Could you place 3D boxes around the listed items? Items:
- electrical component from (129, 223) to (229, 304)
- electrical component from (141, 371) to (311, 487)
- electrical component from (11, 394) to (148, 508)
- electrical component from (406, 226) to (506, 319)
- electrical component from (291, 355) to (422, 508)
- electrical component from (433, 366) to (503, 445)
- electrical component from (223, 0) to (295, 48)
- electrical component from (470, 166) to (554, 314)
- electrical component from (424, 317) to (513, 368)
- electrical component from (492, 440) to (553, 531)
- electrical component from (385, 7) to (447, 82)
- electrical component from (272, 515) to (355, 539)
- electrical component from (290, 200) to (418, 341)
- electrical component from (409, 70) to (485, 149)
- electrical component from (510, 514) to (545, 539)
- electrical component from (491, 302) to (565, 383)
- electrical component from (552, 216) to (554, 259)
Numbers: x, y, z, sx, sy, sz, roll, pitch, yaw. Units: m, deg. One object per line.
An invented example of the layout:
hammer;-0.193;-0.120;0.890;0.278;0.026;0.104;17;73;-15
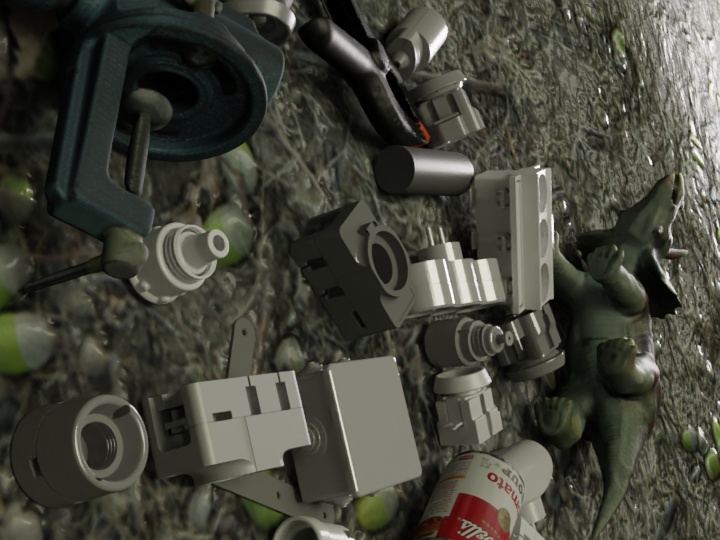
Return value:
electrical component;-0.107;-0.008;0.646;0.048;0.062;0.048;27;55;-46
electrical component;-0.078;0.096;0.646;0.089;0.050;0.055;-1;74;-52
electrical component;-0.145;0.093;0.561;0.055;0.047;0.055;28;54;-47
electrical component;0.070;-0.002;0.904;0.138;0.052;0.073;-2;77;-55
electrical component;-0.008;0.110;0.743;0.100;0.048;0.099;0;75;-58
electrical component;0.087;0.111;0.886;0.066;0.048;0.055;-17;97;-56
electrical component;-0.075;-0.195;0.773;0.078;0.058;0.057;94;-4;-69
electrical component;0.138;-0.029;0.975;0.079;0.063;0.121;-28;117;-62
electrical component;0.089;0.059;0.885;0.040;0.078;0.040;12;75;-50
electrical component;0.134;0.193;0.915;0.077;0.044;0.079;-15;88;-56
electrical component;0.046;-0.201;0.966;0.043;0.043;0.081;58;37;-21
electrical component;-0.029;0.181;0.696;0.046;0.040;0.040;25;55;-55
electrical component;0.000;0.000;0.800;0.089;0.056;0.050;59;36;-20
electrical component;0.077;-0.144;0.969;0.078;0.058;0.057;-37;103;-79
electrical component;0.117;0.251;0.860;0.055;0.050;0.089;46;42;-33
electrical component;0.154;0.068;0.989;0.078;0.058;0.057;-22;91;-56
electrical component;0.163;-0.033;1.049;0.055;0.055;0.047;47;39;-33
